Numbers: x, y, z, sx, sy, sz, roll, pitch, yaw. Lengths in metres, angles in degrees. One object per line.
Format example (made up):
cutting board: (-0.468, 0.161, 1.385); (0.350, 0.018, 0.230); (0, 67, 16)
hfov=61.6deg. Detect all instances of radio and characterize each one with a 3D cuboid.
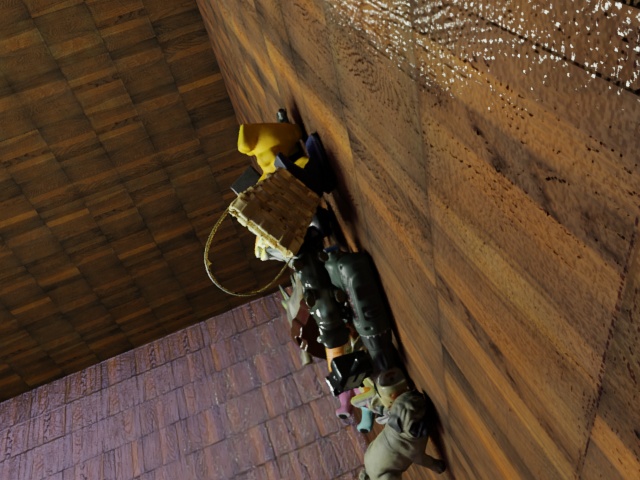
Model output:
radio: (-0.121, -0.086, 1.287); (0.131, 0.073, 0.229); (46, -178, 10)

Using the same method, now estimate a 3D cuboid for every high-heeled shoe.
high-heeled shoe: (-0.003, -0.004, 1.256); (0.145, 0.086, 0.248); (55, 168, 33)

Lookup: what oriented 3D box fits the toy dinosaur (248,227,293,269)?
toy dinosaur: (-0.050, 0.042, 1.568); (0.404, 0.131, 0.192); (51, 180, -42)

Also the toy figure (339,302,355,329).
toy figure: (0.075, 0.204, 1.205); (0.154, 0.058, 0.064); (49, -162, -22)

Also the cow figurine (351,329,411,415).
cow figurine: (0.120, 0.264, 1.094); (0.195, 0.085, 0.127); (-139, 34, -70)

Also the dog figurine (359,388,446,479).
dog figurine: (0.132, 0.366, 0.981); (0.121, 0.172, 0.190); (43, 163, 50)

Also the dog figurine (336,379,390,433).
dog figurine: (0.110, 0.323, 1.270); (0.108, 0.191, 0.219); (33, -145, -20)

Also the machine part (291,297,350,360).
machine part: (0.021, 0.192, 1.243); (0.056, 0.179, 0.179); (27, 140, 59)

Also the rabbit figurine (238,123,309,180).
rabbit figurine: (-0.092, -0.158, 1.139); (0.122, 0.162, 0.173); (178, 92, -81)

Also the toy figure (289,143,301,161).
toy figure: (-0.070, -0.159, 1.286); (0.082, 0.089, 0.180); (10, 138, 46)

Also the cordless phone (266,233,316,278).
cordless phone: (-0.035, 0.071, 1.181); (0.184, 0.089, 0.146); (62, 165, -5)

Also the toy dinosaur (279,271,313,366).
toy dinosaur: (-0.047, 0.198, 1.486); (0.199, 0.105, 0.470); (57, 156, 35)

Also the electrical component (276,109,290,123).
electrical component: (-0.083, -0.269, 1.277); (0.094, 0.021, 0.063); (91, 156, -71)

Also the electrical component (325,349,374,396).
electrical component: (0.059, 0.242, 1.020); (0.119, 0.075, 0.048); (100, 149, -44)

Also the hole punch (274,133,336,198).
hole punch: (-0.029, -0.130, 1.034); (0.115, 0.092, 0.142); (65, 169, -1)

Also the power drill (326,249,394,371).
power drill: (0.071, 0.118, 1.047); (0.207, 0.086, 0.231); (-119, 10, -68)

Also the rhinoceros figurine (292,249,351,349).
rhinoceros figurine: (0.001, 0.110, 1.009); (0.112, 0.073, 0.190); (121, 130, -73)

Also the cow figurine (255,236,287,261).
cow figurine: (-0.108, 0.015, 1.326); (0.167, 0.098, 0.068); (-163, 83, -73)
